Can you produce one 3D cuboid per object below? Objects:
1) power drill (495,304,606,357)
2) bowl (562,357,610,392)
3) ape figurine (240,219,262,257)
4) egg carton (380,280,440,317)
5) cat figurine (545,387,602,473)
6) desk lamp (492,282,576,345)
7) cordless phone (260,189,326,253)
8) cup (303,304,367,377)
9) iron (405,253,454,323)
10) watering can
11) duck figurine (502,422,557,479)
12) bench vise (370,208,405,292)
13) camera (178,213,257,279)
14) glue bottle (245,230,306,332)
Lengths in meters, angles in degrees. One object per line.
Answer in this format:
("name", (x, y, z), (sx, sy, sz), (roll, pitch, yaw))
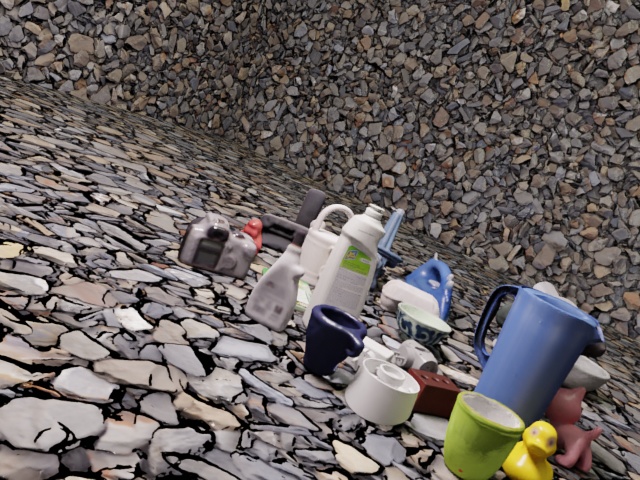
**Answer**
("power drill", (0.395, 0.224, 1.063), (0.076, 0.208, 0.229), (18, 12, -28))
("bowl", (0.616, 0.324, 1.410), (0.167, 0.075, 0.167), (23, 11, -4))
("ape figurine", (-0.160, -0.006, 1.296), (0.077, 0.092, 0.076), (30, 12, 30))
("egg carton", (0.218, 0.154, 1.393), (0.150, 0.069, 0.107), (25, 11, 4))
("cat figurine", (0.421, 0.305, 0.970), (0.067, 0.118, 0.127), (19, 12, -25))
("desk lamp", (0.516, 0.211, 1.367), (0.118, 0.213, 0.203), (23, 11, -1))
("cordless phone", (-0.073, -0.060, 1.494), (0.148, 0.185, 0.094), (21, 11, -14))
("cup", (0.020, 0.163, 0.862), (0.092, 0.095, 0.117), (17, 13, -34))
("iron", (0.314, 0.127, 1.535), (0.119, 0.141, 0.258), (22, 11, -11))
("watering can", (0.010, 0.004, 1.338), (0.101, 0.194, 0.172), (13, 15, -45))
("duck figurine", (0.314, 0.304, 0.835), (0.077, 0.086, 0.105), (29, 12, 24))
("bench vise", (0.176, 0.025, 1.520), (0.121, 0.220, 0.207), (23, 11, -6))
("camera", (-0.210, -0.003, 1.155), (0.144, 0.101, 0.136), (18, 12, -27))
("glue bottle", (-0.061, 0.063, 0.962), (0.078, 0.173, 0.037), (26, 11, 14))
